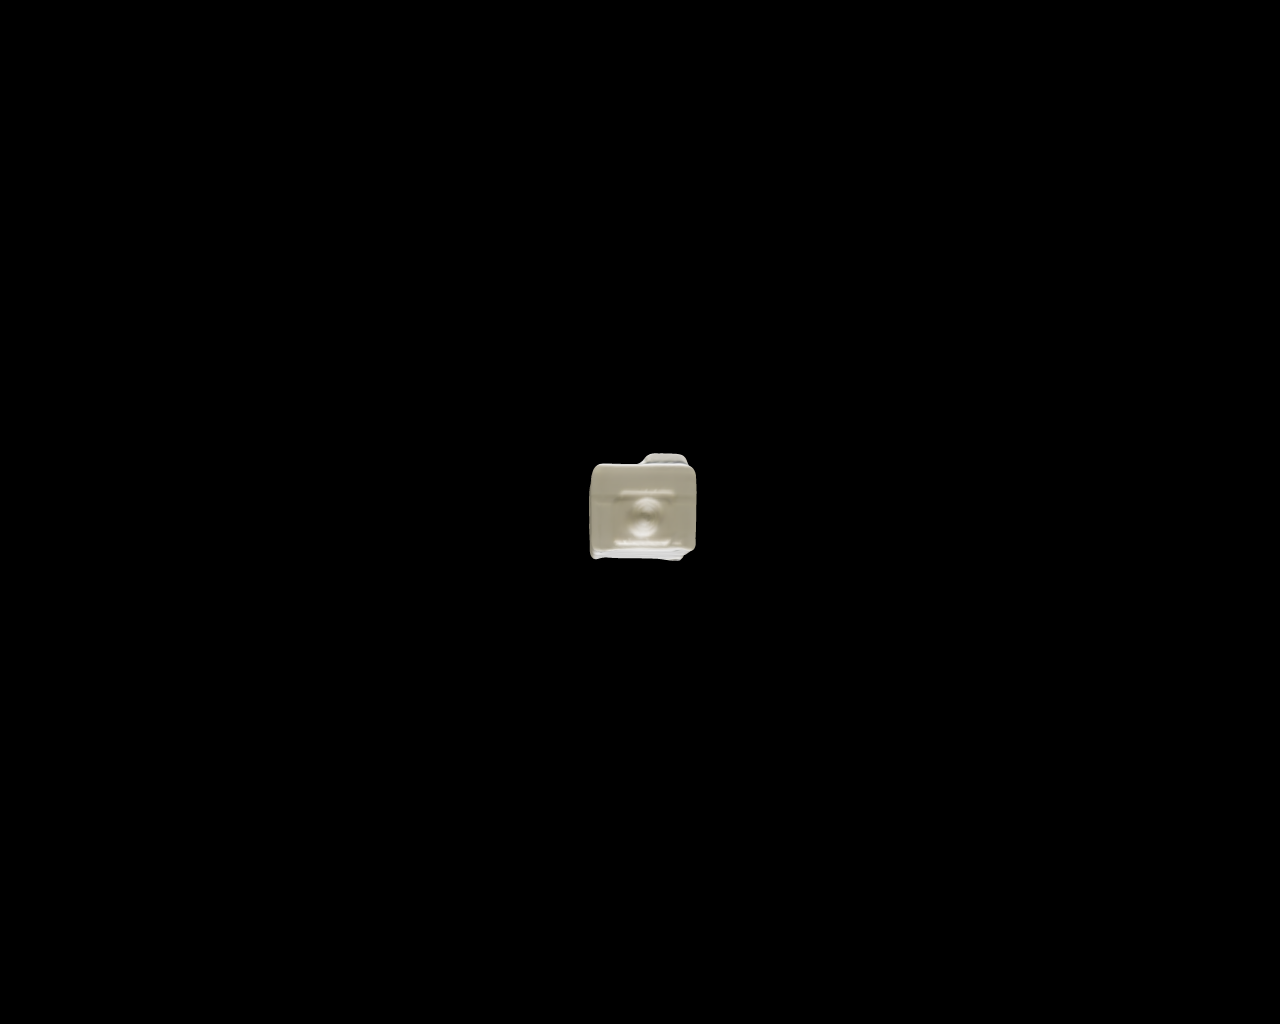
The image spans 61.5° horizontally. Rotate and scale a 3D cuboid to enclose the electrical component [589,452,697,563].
[{"bbox_3d":[0.001,-0.003,0.650,0.062,0.061,0.096,0,-7,-4],"label":"electrical component"}]
